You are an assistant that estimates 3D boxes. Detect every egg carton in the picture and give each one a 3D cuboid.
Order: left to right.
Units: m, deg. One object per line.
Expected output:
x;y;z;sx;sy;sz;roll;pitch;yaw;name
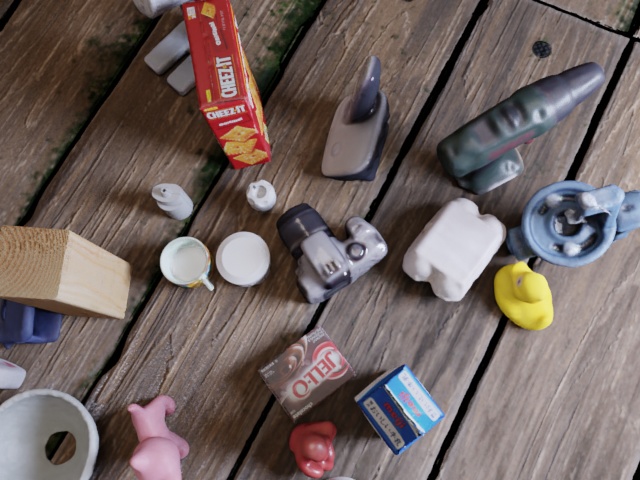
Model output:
0.198;0.012;0.849;0.107;0.069;0.150;36;80;11;egg carton

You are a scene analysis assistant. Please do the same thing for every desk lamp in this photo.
-0.199;-0.366;0.890;0.118;0.213;0.203;40;81;12;desk lamp

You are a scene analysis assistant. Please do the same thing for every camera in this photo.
0.008;0.003;0.844;0.143;0.101;0.136;-34;76;-6;camera

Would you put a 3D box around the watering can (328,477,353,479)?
0.020;0.364;0.702;0.101;0.194;0.173;32;79;10;watering can

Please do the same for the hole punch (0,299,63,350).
-0.445;0.103;0.844;0.101;0.091;0.109;-2;75;2;hole punch

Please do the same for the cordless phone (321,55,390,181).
0.053;-0.175;0.844;0.094;0.185;0.148;11;76;6;cordless phone

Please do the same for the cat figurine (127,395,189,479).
-0.227;0.277;0.775;0.067;0.118;0.127;-26;76;-4;cat figurine

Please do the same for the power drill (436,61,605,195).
0.267;-0.147;0.815;0.229;0.208;0.075;-29;76;-5;power drill

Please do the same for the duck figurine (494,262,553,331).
0.299;0.077;0.819;0.077;0.086;0.104;-26;76;-4;duck figurine

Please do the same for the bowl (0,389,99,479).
-0.381;0.293;0.800;0.167;0.075;0.167;-1;76;3;bowl

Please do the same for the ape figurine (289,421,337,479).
-0.007;0.281;0.777;0.076;0.092;0.078;37;80;11;ape figurine

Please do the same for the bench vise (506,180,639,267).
0.372;-0.046;0.778;0.207;0.220;0.121;-31;76;-5;bench vise

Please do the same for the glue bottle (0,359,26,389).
-0.483;0.179;0.784;0.078;0.173;0.037;15;77;7;glue bottle
